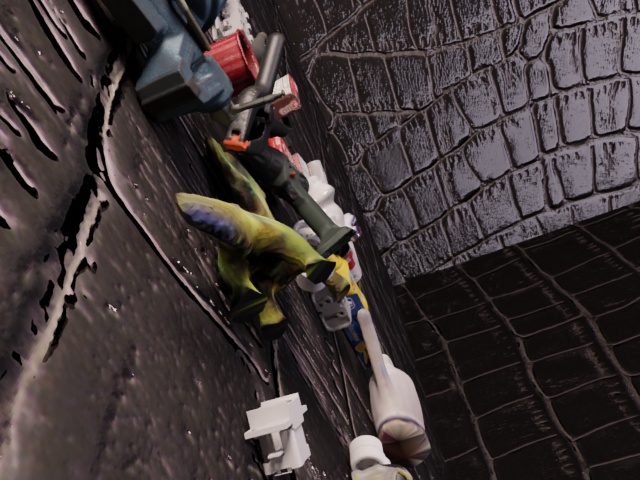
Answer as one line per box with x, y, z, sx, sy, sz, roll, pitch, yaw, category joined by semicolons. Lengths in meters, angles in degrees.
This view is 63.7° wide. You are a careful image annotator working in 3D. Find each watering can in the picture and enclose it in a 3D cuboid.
0.148;0.328;1.093;0.229;0.104;0.341;-95;162;-57;watering can

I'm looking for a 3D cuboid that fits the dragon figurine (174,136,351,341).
-0.089;-0.025;0.611;0.247;0.122;0.403;55;-2;31;dragon figurine

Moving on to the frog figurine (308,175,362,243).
0.004;-0.058;1.155;0.158;0.121;0.141;41;34;-21;frog figurine
